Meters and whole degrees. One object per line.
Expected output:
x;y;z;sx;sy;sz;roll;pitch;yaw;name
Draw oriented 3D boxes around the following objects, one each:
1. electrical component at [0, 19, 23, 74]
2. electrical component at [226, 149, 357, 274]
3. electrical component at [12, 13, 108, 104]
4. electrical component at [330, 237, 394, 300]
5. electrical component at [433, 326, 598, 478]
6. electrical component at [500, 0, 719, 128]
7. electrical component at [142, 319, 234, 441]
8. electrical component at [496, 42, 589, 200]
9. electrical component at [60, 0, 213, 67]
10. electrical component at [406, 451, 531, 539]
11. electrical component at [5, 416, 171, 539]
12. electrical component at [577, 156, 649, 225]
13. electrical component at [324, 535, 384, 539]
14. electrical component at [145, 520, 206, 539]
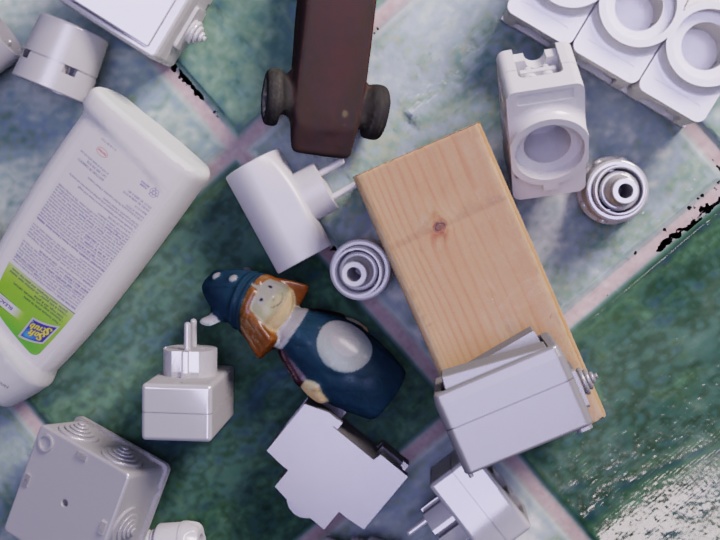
-0.285;-0.145;0.762;0.081;0.043;0.043;-34;91;6;electrical component
-0.041;-0.049;0.753;0.079;0.044;0.077;-28;92;5;electrical component
-0.208;-0.148;0.752;0.055;0.055;0.047;22;92;2;electrical component
0.000;0.000;0.744;0.043;0.062;0.043;1;96;8;electrical component
0.096;0.074;0.653;0.096;0.062;0.061;-24;92;6;electrical component
0.183;-0.172;0.720;0.150;0.061;0.089;31;96;1;electrical component
-0.118;0.072;0.747;0.047;0.083;0.075;1;94;4;electrical component
0.121;-0.095;0.711;0.050;0.055;0.089;-8;135;4;electrical component
-0.149;-0.186;0.741;0.096;0.061;0.061;32;96;1;electrical component
0.069;0.172;0.761;0.077;0.047;0.065;-38;91;6;electrical component
-0.195;0.162;0.763;0.100;0.048;0.099;23;96;23;electrical component
0.175;-0.054;0.729;0.048;0.062;0.048;0;95;3;electrical component
0.001;0.210;0.770;0.062;0.048;0.048;20;95;9;electrical component
-0.145;0.202;0.784;0.061;0.035;0.035;-5;94;7;electrical component
